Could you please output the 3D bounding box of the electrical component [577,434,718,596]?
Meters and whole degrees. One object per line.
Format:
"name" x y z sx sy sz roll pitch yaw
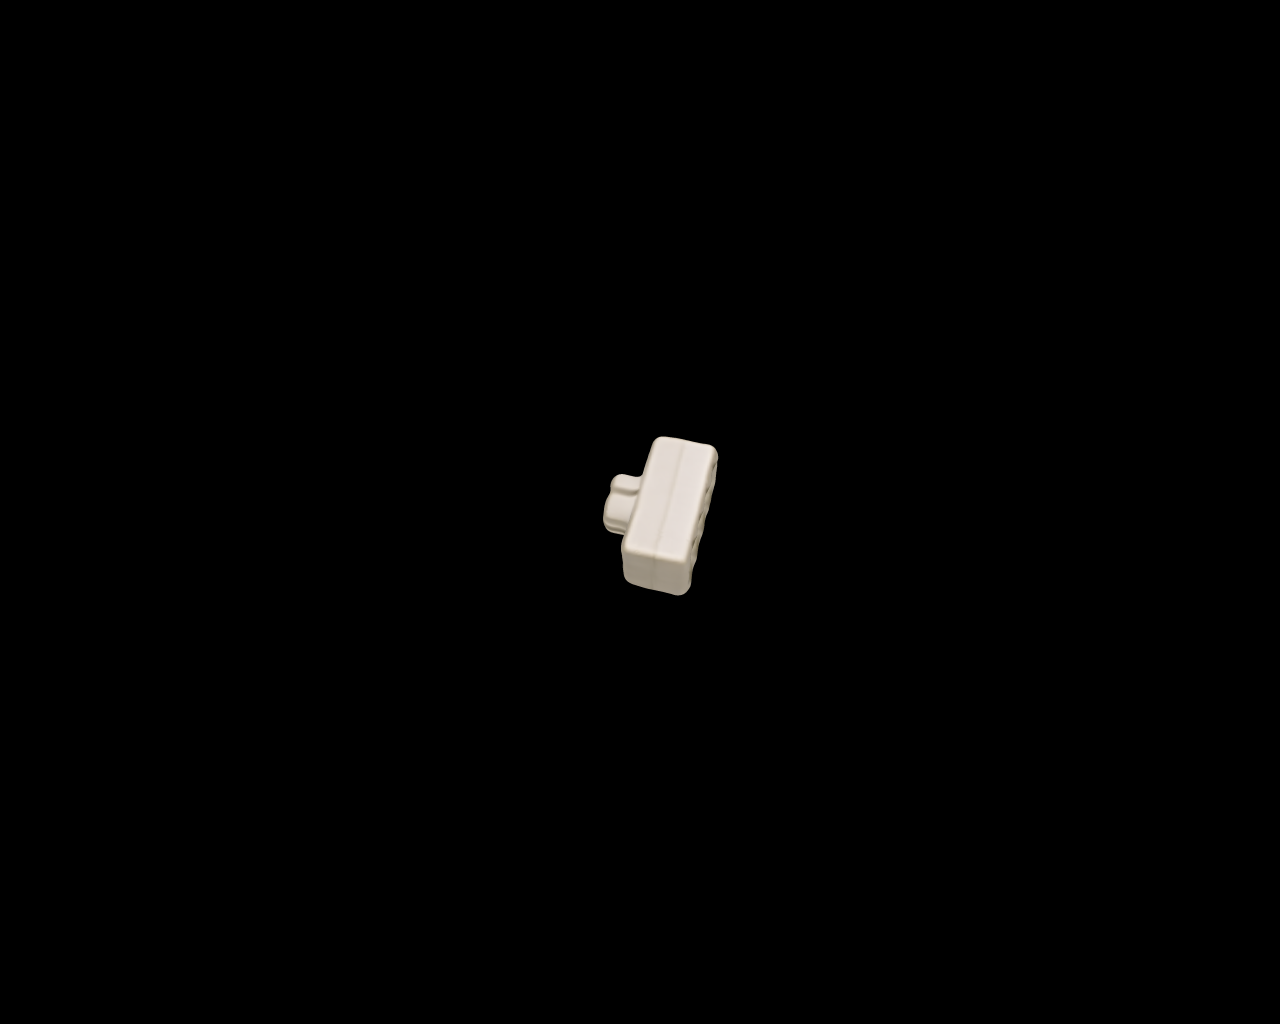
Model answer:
"electrical component" 0.001 -0.003 0.650 0.076 0.083 0.047 13 -28 7
